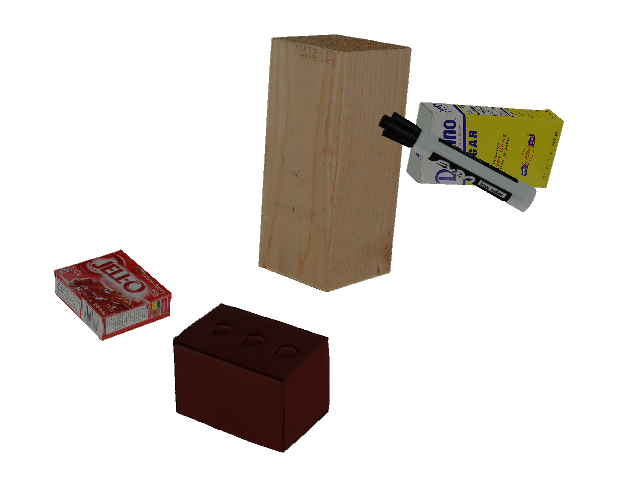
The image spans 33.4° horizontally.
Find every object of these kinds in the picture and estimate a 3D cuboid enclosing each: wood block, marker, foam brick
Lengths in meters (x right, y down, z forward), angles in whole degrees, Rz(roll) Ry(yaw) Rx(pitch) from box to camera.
[{"bbox_3d":[0.010,-0.072,0.944,0.090,0.206,0.090,19,23,39],"label":"wood block"},{"bbox_3d":[0.096,-0.056,0.752,0.121,0.020,0.020,28,-3,-5],"label":"marker"},{"bbox_3d":[-0.040,0.079,0.621,0.078,0.051,0.052,15,28,25],"label":"foam brick"}]

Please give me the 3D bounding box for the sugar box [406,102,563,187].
[{"bbox_3d":[0.199,-0.114,1.293,0.176,0.093,0.048,-1,27,-20],"label":"sugar box"}]

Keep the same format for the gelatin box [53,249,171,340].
[{"bbox_3d":[-0.191,0.048,0.980,0.073,0.030,0.089,-19,40,-36],"label":"gelatin box"}]
